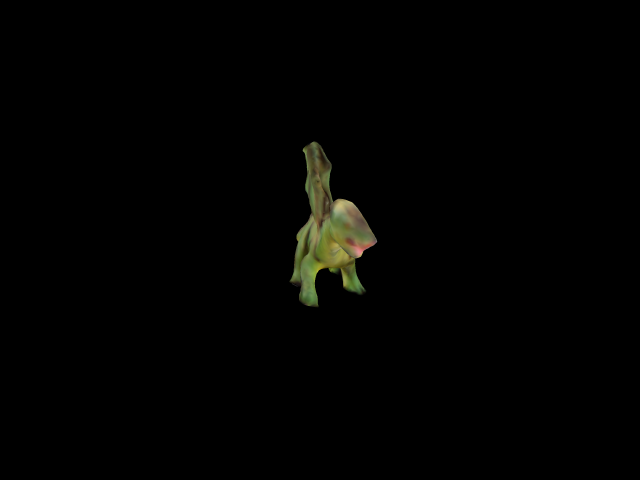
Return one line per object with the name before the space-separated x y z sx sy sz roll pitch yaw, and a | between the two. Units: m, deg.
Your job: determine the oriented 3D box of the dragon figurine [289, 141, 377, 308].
dragon figurine | 0.003 -0.043 0.850 0.122 0.239 0.416 -5 21 -14
